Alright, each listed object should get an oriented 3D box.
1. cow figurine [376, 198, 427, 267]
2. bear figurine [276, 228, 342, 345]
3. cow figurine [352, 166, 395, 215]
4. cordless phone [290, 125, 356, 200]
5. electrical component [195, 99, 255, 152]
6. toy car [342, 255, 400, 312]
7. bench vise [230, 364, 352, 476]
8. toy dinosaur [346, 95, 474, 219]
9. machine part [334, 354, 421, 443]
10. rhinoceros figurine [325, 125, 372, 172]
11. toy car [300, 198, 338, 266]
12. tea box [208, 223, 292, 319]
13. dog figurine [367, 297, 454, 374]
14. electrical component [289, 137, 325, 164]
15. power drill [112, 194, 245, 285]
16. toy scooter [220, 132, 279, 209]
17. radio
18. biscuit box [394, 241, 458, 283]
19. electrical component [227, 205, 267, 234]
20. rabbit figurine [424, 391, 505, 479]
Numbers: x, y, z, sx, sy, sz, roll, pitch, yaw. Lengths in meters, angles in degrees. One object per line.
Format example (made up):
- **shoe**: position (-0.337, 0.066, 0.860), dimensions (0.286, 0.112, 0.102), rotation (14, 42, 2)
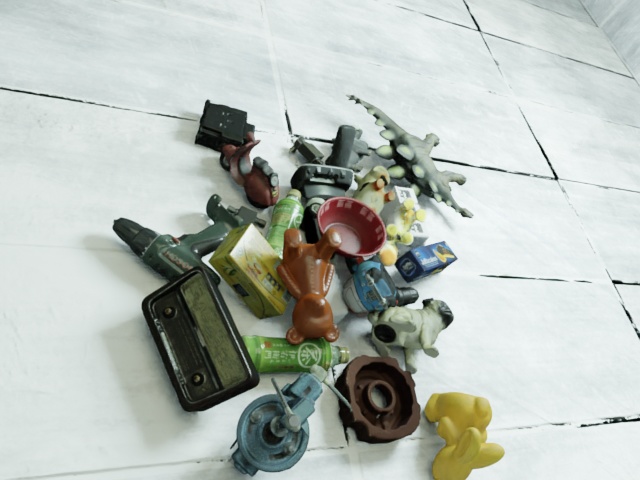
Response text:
- **cow figurine**: position (0.167, -0.010, 1.226), dimensions (0.068, 0.098, 0.167), rotation (37, 72, -8)
- **bear figurine**: position (-0.017, 0.090, 1.015), dimensions (0.120, 0.131, 0.196), rotation (2, 56, -17)
- **cow figurine**: position (0.117, -0.104, 1.330), dimensions (0.085, 0.127, 0.195), rotation (44, 61, -25)
- **cordless phone**: position (0.016, -0.188, 1.284), dimensions (0.146, 0.184, 0.089), rotation (4, 19, -26)
- **electrical component**: position (-0.226, -0.268, 1.301), dimensions (0.134, 0.058, 0.115), rotation (14, 54, -18)
- **toy car**: position (0.099, 0.104, 1.102), dimensions (0.109, 0.103, 0.161), rotation (59, 14, -5)
- **bench vise**: position (-0.048, 0.288, 0.880), dimensions (0.224, 0.240, 0.129), rotation (-33, 79, -24)
- **toy dinosaur**: position (0.252, -0.231, 1.473), dimensions (0.471, 0.105, 0.198), rotation (50, 41, 10)
- **machine part**: position (0.114, 0.312, 1.057), dimensions (0.179, 0.056, 0.179), rotation (15, 52, -20)
- **rhinoceros figurine**: position (0.073, -0.230, 1.427), dimensions (0.112, 0.073, 0.190), rotation (29, 48, 4)
- **toy car**: position (-0.002, -0.004, 1.213), dimensions (0.056, 0.073, 0.202), rotation (5, 55, -26)
- **tea box**: position (-0.127, 0.063, 1.058), dimensions (0.169, 0.068, 0.098), rotation (53, 42, -22)
- **dog figurine**: position (0.201, 0.172, 1.185), dimensions (0.172, 0.121, 0.190), rotation (47, 37, -7)
- **electrical component**: position (-0.033, -0.218, 1.379), dimensions (0.102, 0.045, 0.078), rotation (44, 20, 4)
- **power drill**: position (-0.263, -0.009, 1.077), dimensions (0.232, 0.086, 0.207), rotation (42, 44, 3)
- **toy scooter**: position (-0.150, -0.165, 1.214), dimensions (0.184, 0.135, 0.075), rotation (48, 47, 9)
- **radio**: position (-0.211, 0.174, 0.938), dimensions (0.131, 0.073, 0.230), rotation (-28, 69, -2)
- **biscuit box**: position (0.255, 0.050, 1.281), dimensions (0.202, 0.059, 0.063), rotation (-11, 64, -53)
- **electrical component**: position (-0.167, -0.041, 1.189), dimensions (0.094, 0.021, 0.063), rotation (25, 49, -10)
- **rabbit figurine**: position (0.279, 0.392, 1.040), dimensions (0.122, 0.162, 0.173), rotation (36, 64, -16)
